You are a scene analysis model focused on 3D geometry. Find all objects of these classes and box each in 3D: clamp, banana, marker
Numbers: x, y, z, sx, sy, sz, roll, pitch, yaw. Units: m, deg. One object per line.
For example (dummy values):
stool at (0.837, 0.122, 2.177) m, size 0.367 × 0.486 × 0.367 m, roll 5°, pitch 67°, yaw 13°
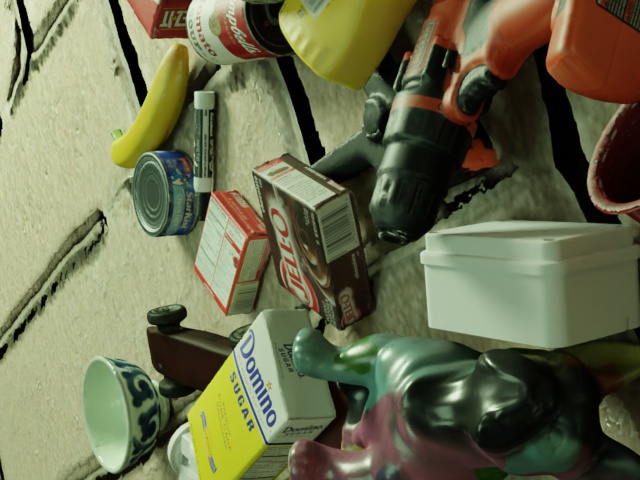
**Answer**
clamp at (0.046, -0.077, 0.752) m, size 0.210 × 0.036 × 0.165 m, roll 42°, pitch 129°, yaw 48°
banana at (-0.174, -0.120, 1.065) m, size 0.198 × 0.037 × 0.069 m, roll -36°, pitch 68°, yaw 52°
marker at (-0.108, -0.077, 0.992) m, size 0.020 × 0.020 × 0.121 m, roll 19°, pitch 111°, yaw 53°

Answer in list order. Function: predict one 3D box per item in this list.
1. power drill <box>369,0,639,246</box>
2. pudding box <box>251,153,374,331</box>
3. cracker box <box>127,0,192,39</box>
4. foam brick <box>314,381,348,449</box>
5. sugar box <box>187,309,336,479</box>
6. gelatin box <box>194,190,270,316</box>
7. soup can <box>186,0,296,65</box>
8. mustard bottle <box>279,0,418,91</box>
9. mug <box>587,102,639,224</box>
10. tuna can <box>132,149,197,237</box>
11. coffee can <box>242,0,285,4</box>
power drill at (0.100, -0.091, 0.578) m, size 0.188 × 0.057 × 0.184 m, roll -14°, pitch 55°, yaw 62°
pudding box at (-0.005, 0.001, 0.807) m, size 0.090 × 0.039 × 0.113 m, roll 33°, pitch 141°, yaw 48°
cracker box at (-0.123, -0.309, 0.933) m, size 0.164 × 0.071 × 0.214 m, roll 57°, pitch 139°, yaw 35°
foam brick at (0.028, 0.134, 0.797) m, size 0.051 × 0.052 × 0.078 m, roll 8°, pitch 101°, yaw 55°
sugar box at (-0.051, 0.136, 0.830) m, size 0.176 × 0.048 × 0.093 m, roll -57°, pitch 40°, yaw 47°
gelatin box at (-0.078, 0.011, 0.952) m, size 0.073 × 0.030 × 0.089 m, roll 49°, pitch 132°, yaw 42°
soup can at (-0.056, -0.178, 0.858) m, size 0.102 × 0.068 × 0.068 m, roll 6°, pitch 100°, yaw 56°
mustard bottle at (0.048, -0.197, 0.688) m, size 0.192 × 0.058 × 0.096 m, roll -54°, pitch 39°, yaw 25°
mug at (0.192, -0.041, 0.490) m, size 0.117 × 0.081 × 0.093 m, roll -56°, pitch 16°, yaw 5°
tuna can at (-0.152, -0.046, 1.048) m, size 0.086 × 0.033 × 0.086 m, roll 12°, pitch 105°, yaw 54°
coffee can at (-0.051, -0.248, 0.778) m, size 0.140 × 0.102 × 0.103 m, roll -112°, pitch 34°, yaw -51°
